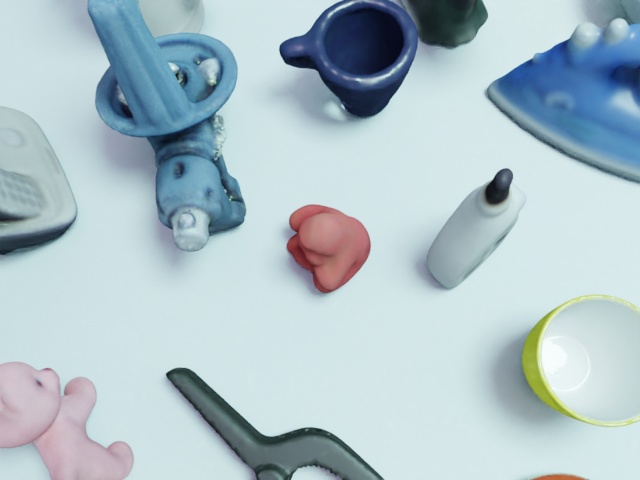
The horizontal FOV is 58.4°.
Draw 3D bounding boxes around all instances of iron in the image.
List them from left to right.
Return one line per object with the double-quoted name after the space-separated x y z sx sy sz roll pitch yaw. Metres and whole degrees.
0.276 -0.128 0.464 0.258 0.141 0.119 15 75 9 "iron"

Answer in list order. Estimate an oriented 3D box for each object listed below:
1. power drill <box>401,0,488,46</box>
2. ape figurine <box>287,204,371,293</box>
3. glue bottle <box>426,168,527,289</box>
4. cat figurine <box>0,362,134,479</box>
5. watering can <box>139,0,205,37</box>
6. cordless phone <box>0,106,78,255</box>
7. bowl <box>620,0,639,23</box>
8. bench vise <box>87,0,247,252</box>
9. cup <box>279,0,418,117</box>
0.110 -0.279 0.489 0.075 0.208 0.229 -23 72 -2 "power drill"
0.004 0.002 0.473 0.076 0.092 0.078 -5 73 4 "ape figurine"
0.120 -0.014 0.426 0.078 0.173 0.037 -41 74 -8 "glue bottle"
-0.216 0.143 0.436 0.067 0.118 0.127 -38 74 -7 "cat figurine"
-0.171 -0.263 0.515 0.173 0.194 0.101 -9 72 2 "watering can"
-0.297 -0.073 0.473 0.094 0.185 0.147 -32 73 -5 "cordless phone"
0.346 -0.236 0.526 0.167 0.075 0.167 -1 73 5 "bowl"
-0.111 -0.106 0.449 0.121 0.220 0.207 -30 73 -4 "bench vise"
0.026 -0.153 0.517 0.117 0.095 0.091 -3 73 4 "cup"
